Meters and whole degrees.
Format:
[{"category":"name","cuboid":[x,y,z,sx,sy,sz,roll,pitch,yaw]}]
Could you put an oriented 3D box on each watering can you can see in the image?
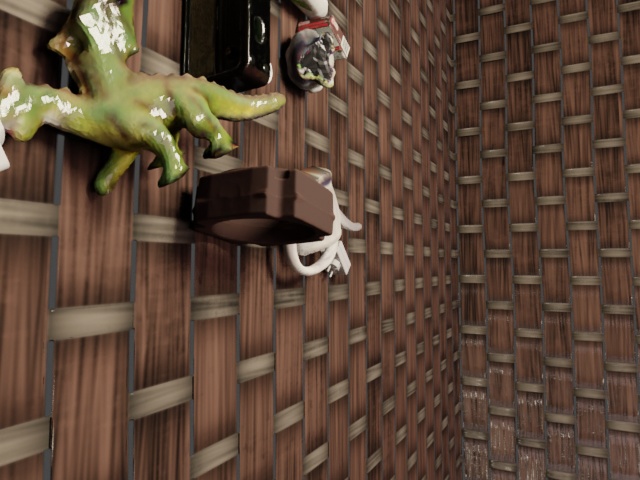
[{"category":"watering can","cuboid":[0.004,-0.058,1.152,0.353,0.104,0.222,-37,120,-58]}]

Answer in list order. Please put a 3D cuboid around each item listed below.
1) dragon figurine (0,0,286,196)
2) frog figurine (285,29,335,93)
[{"category":"dragon figurine","cuboid":[-0.221,-0.207,0.669,0.417,0.122,0.239,-42,121,-39]},{"category":"frog figurine","cuboid":[-0.024,-0.406,1.170,0.162,0.123,0.135,-121,-173,-68]}]
